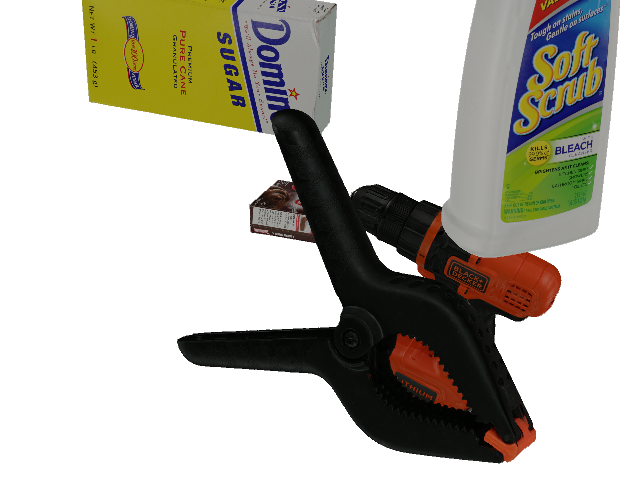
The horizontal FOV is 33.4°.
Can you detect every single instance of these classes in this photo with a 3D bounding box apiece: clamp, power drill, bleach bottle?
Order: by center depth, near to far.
[{"bbox_3d":[0.024,0.037,0.560,0.210,0.165,0.036,29,24,25],"label":"clamp"},{"bbox_3d":[0.128,-0.117,0.639,0.102,0.251,0.068,-11,30,-16],"label":"bleach bottle"},{"bbox_3d":[0.093,0.054,0.904,0.184,0.188,0.057,28,46,17],"label":"power drill"}]

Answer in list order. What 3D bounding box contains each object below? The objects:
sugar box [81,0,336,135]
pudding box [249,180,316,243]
[{"bbox_3d":[-0.079,-0.132,0.758,0.176,0.093,0.048,12,34,15],"label":"sugar box"},{"bbox_3d":[-0.026,-0.036,1.280,0.090,0.039,0.113,9,23,14],"label":"pudding box"}]
